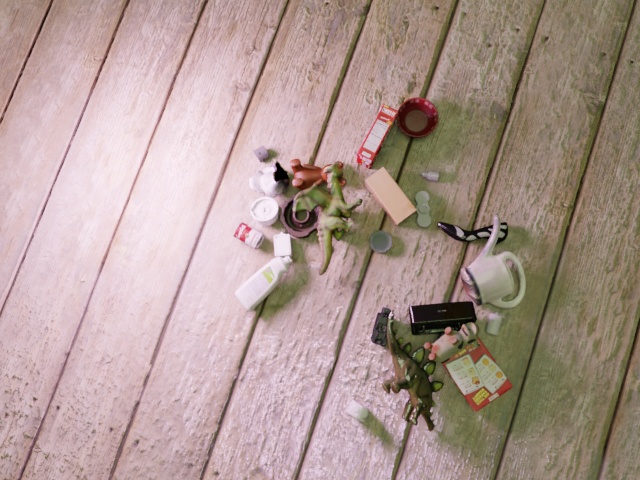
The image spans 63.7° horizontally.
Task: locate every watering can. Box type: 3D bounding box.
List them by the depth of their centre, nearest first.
[{"bbox_3d":[0.617,0.100,1.877,0.224,0.346,0.104,-22,7,0],"label":"watering can"}]

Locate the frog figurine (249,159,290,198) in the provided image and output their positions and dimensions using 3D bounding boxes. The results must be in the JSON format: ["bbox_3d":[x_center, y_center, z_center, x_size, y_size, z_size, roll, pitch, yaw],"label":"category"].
[{"bbox_3d":[-0.200,-0.223,2.015,0.157,0.140,0.122,-32,-28,35],"label":"frog figurine"}]

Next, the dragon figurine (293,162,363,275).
[{"bbox_3d":[0.006,-0.096,1.917,0.241,0.413,0.122,28,-8,-16],"label":"dragon figurine"}]
